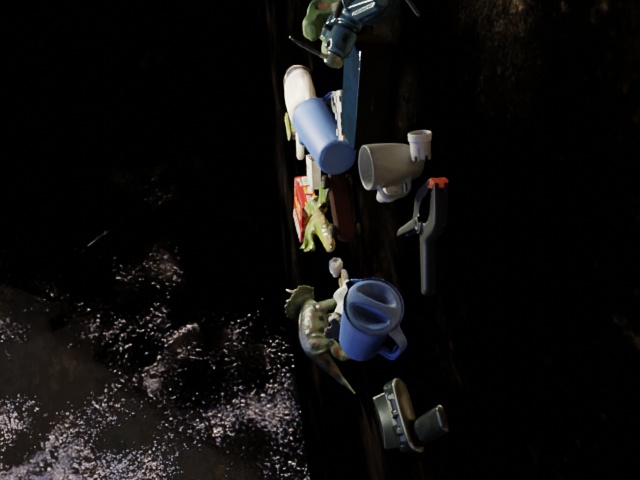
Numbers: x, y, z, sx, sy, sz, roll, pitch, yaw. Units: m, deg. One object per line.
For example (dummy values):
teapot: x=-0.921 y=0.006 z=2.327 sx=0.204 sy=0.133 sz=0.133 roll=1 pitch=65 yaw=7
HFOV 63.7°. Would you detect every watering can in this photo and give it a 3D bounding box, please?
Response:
watering can: x=-0.068 y=-0.451 z=1.788 sx=0.340 sy=0.104 sz=0.229 roll=107 pitch=156 yaw=-60

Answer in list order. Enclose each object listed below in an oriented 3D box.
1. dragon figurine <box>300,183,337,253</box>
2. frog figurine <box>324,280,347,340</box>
dragon figurine: x=0.005 y=-0.083 z=1.653 sx=0.410 sy=0.122 sz=0.243 roll=-178 pitch=90 yaw=-77
frog figurine: x=0.086 y=0.198 z=1.443 sx=0.163 sy=0.123 sz=0.134 roll=-57 pitch=-30 yaw=-44
